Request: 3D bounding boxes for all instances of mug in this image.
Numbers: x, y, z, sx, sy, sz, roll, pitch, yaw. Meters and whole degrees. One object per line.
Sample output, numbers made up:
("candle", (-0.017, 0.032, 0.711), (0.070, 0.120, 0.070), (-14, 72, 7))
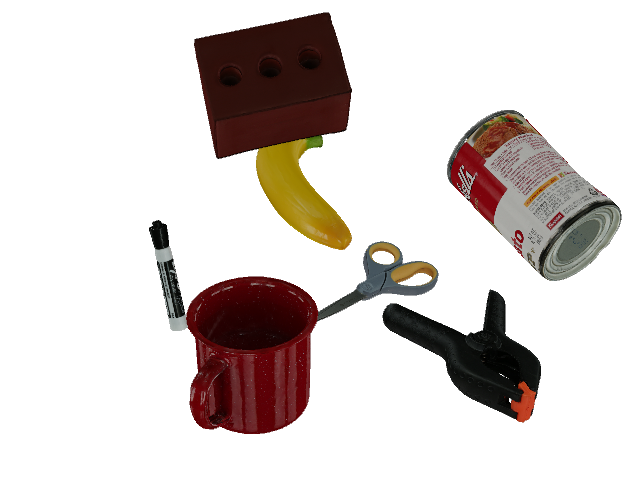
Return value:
("mug", (-0.054, 0.091, 0.763), (0.093, 0.081, 0.117), (16, 35, 23))

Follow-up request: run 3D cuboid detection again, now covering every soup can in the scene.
("soup can", (0.142, -0.030, 0.713), (0.068, 0.069, 0.102), (0, 40, -44))

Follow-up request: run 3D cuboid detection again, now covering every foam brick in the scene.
("foam brick", (-0.027, -0.086, 0.593), (0.078, 0.053, 0.051), (-13, -17, -5))

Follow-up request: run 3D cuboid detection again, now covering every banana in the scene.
("banana", (-0.020, -0.054, 0.924), (0.069, 0.037, 0.198), (-1, 33, -7))

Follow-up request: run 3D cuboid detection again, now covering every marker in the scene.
("marker", (-0.160, 0.037, 1.121), (0.020, 0.121, 0.020), (-9, 18, 3))

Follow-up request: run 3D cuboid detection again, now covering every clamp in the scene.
("clamp", (0.145, 0.093, 0.930), (0.120, 0.039, 0.172), (-17, 37, -24))

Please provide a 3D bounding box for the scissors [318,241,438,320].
("scissors", (0.044, 0.043, 1.182), (0.201, 0.016, 0.096), (-10, 42, -36))
